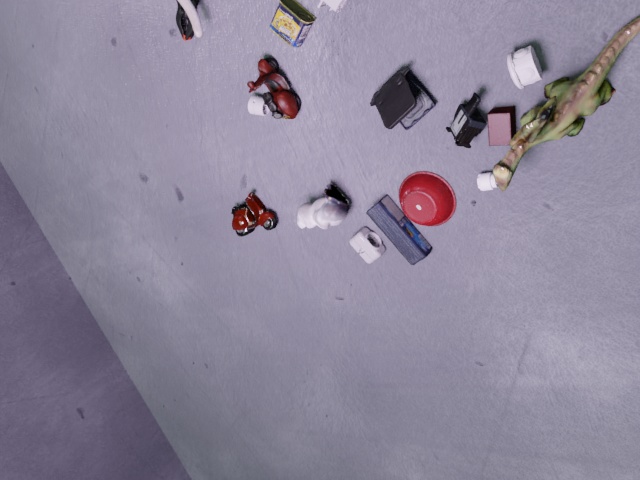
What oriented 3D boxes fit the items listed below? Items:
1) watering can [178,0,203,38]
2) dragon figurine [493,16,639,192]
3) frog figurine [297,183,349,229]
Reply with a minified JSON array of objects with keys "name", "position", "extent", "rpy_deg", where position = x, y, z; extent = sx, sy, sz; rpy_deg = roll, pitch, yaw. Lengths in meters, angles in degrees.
[{"name":"watering can","position":[-0.395,-0.736,1.398],"extent":[0.225,0.105,0.343],"rpy_deg":[13,108,27]},{"name":"dragon figurine","position":[0.472,-0.257,1.006],"extent":[0.123,0.246,0.401],"rpy_deg":[41,134,13]},{"name":"frog figurine","position":[0.005,-0.075,1.498],"extent":[0.122,0.140,0.157],"rpy_deg":[31,116,-22]}]
